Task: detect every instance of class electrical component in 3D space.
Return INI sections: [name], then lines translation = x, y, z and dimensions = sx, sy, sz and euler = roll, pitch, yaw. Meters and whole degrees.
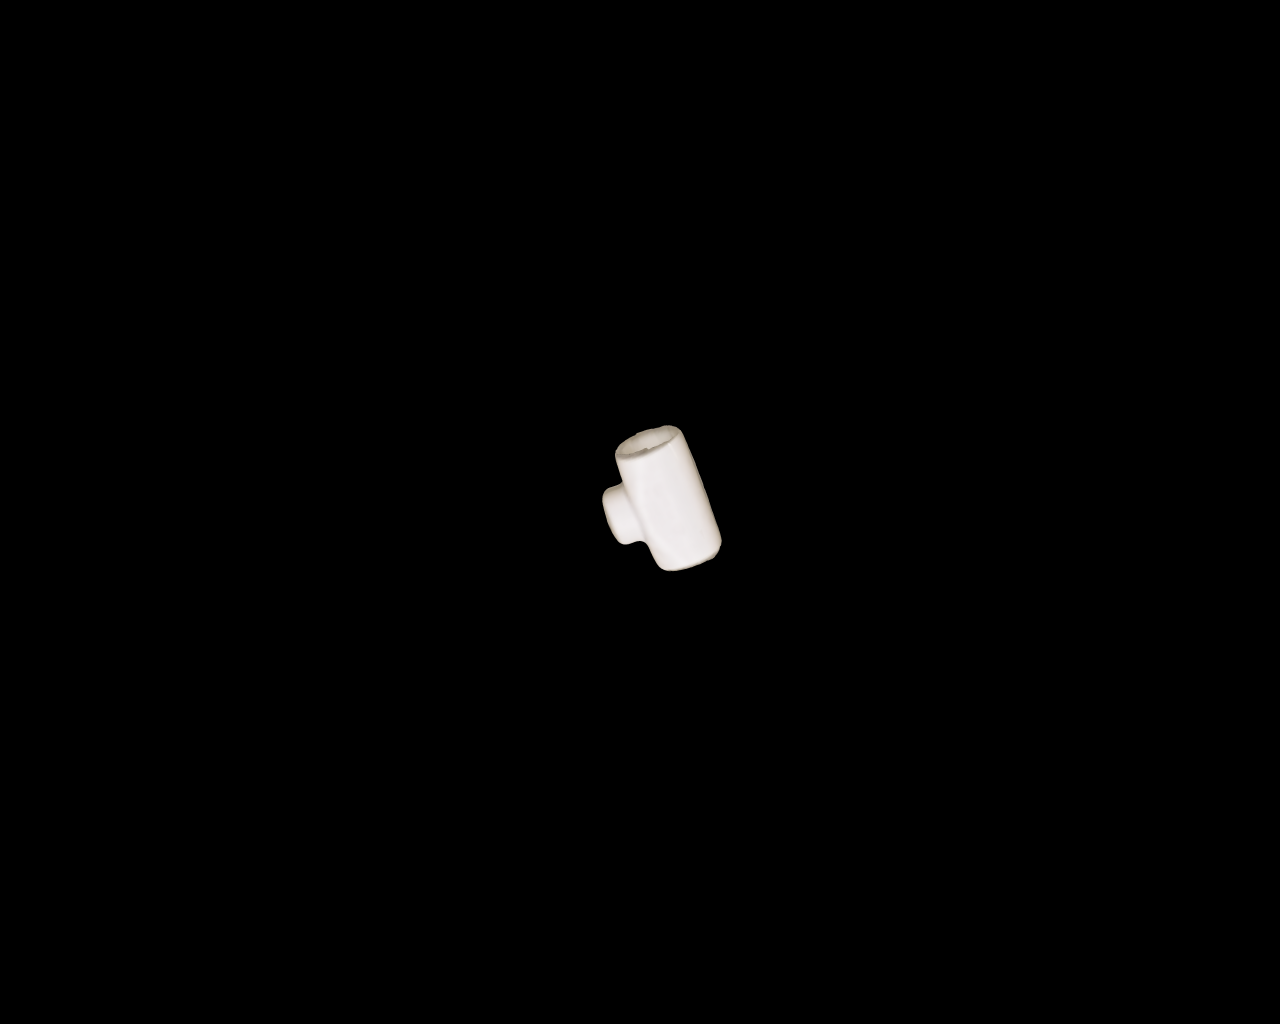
[electrical component]
translation = 0.001, -0.003, 0.650
dimensions = 0.079, 0.077, 0.044
euler = -19, 20, 7
